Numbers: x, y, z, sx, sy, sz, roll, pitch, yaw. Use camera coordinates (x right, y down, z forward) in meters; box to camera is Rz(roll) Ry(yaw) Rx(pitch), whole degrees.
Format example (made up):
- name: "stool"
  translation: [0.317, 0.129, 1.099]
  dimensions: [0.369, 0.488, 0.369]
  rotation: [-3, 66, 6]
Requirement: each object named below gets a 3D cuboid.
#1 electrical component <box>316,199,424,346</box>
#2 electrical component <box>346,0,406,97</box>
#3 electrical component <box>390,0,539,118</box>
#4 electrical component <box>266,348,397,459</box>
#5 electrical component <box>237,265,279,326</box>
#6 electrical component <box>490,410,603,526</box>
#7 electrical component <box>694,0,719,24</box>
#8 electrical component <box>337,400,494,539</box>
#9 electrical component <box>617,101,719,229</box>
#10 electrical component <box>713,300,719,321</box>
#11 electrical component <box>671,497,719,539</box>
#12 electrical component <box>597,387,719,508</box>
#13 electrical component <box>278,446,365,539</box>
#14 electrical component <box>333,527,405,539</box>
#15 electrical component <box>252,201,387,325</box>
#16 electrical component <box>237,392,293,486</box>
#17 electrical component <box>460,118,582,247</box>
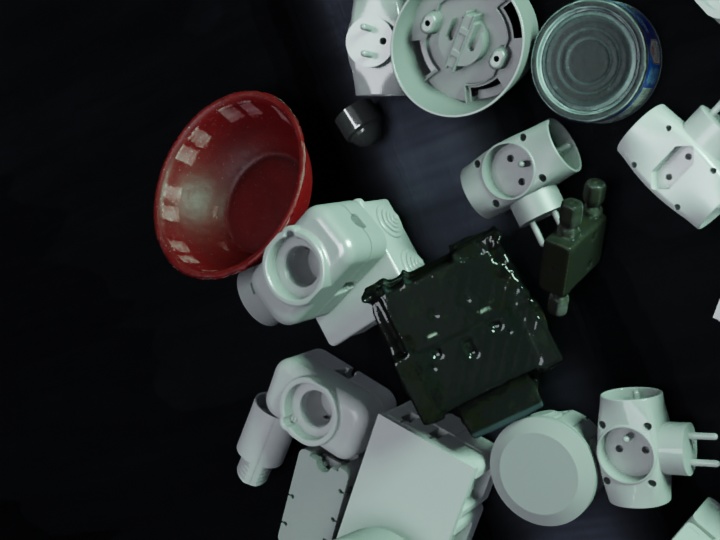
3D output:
- name: "electrical component"
  translation: [0.000, 0.000, 0.859]
  dimensions: [0.100, 0.048, 0.099]
  rotation: [-34, 79, 31]
- name: "electrical component"
  translation: [0.012, -0.170, 0.809]
  dimensions: [0.044, 0.079, 0.077]
  rotation: [1, 98, 16]
- name: "electrical component"
  translation: [0.077, -0.165, 0.774]
  dimensions: [0.099, 0.064, 0.099]
  rotation: [12, 115, 27]
- name: "electrical component"
  translation: [-0.027, 0.110, 0.886]
  dimensions: [0.095, 0.059, 0.053]
  rotation: [29, 111, 25]
- name: "electrical component"
  translation: [-0.067, 0.012, 0.900]
  dimensions: [0.047, 0.055, 0.055]
  rotation: [-30, 81, 28]
- name: "electrical component"
  translation: [0.141, 0.143, 0.791]
  dimensions: [0.080, 0.051, 0.080]
  rotation: [5, 100, 31]
- name: "electrical component"
  translation: [0.285, -0.162, 0.651]
  dimensions: [0.105, 0.060, 0.186]
  rotation: [-45, 74, 29]
- name: "electrical component"
  translation: [0.044, 0.190, 0.852]
  dimensions: [0.089, 0.062, 0.150]
  rotation: [27, 110, 26]
- name: "electrical component"
  translation: [0.225, -0.081, 0.710]
  dimensions: [0.077, 0.043, 0.079]
  rotation: [49, 119, 17]
- name: "electrical component"
  translation: [0.267, 0.037, 0.693]
  dimensions: [0.078, 0.057, 0.058]
  rotation: [24, 109, 27]
- name: "electrical component"
  translation: [0.275, 0.238, 0.689]
  dimensions: [0.186, 0.105, 0.060]
  rotation: [41, 116, 20]
- name: "electrical component"
  translation: [0.210, 0.124, 0.749]
  dimensions: [0.079, 0.044, 0.077]
  rotation: [-3, 96, 32]
- name: "electrical component"
  translation: [-0.024, 0.190, 0.898]
  dimensions: [0.050, 0.056, 0.089]
  rotation: [23, 109, 27]
- name: "electrical component"
  translation: [0.003, 0.246, 0.809]
  dimensions: [0.099, 0.064, 0.099]
  rotation: [5, 100, 31]
- name: "electrical component"
  translation: [-0.034, -0.005, 0.813]
  dimensions: [0.095, 0.059, 0.053]
  rotation: [-47, 73, 28]
- name: "electrical component"
  translation: [-0.084, 0.152, 0.937]
  dimensions: [0.043, 0.043, 0.081]
  rotation: [32, 112, 24]
- name: "electrical component"
  translation: [0.123, -0.056, 0.776]
  dimensions: [0.077, 0.044, 0.079]
  rotation: [-29, 82, 32]
